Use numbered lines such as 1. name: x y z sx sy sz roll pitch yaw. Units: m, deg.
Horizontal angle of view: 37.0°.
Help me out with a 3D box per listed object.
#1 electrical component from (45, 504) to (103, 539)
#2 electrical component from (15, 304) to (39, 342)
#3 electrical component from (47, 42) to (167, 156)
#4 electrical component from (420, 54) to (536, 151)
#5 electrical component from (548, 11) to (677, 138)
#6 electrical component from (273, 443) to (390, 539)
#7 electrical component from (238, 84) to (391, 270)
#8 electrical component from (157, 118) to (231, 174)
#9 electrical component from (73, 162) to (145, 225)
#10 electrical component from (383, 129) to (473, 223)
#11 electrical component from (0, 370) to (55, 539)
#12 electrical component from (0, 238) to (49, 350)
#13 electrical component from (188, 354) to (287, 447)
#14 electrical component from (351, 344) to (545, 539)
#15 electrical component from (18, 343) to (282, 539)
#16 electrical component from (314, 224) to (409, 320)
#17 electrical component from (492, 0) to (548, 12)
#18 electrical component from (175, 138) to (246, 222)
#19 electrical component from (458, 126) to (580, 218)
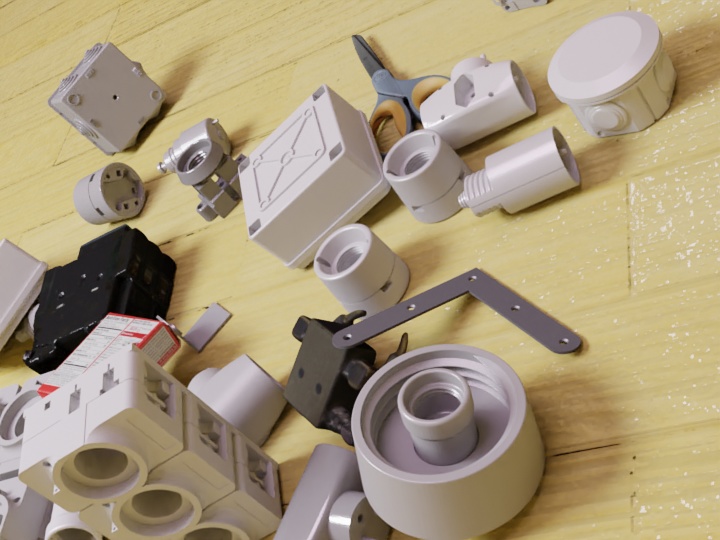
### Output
1. electrical component: -0.209 0.184 0.789 0.040 0.040 0.046 -32 33 14
2. electrical component: -0.294 0.049 0.997 0.061 0.035 0.035 -29 40 22
3. electrical component: -0.266 -0.181 1.140 0.099 0.100 0.048 -54 26 -14
4. electrical component: 0.089 -0.135 0.822 0.077 0.043 0.079 -23 44 24
5. electrical component: 0.175 -0.134 0.740 0.080 0.051 0.080 -24 42 23
6. electrical component: -0.009 0.149 0.640 0.079 0.043 0.077 0 55 41
7. electrical component: -0.039 -0.074 0.855 0.109 0.056 0.108 -41 35 20
8. electrical component: -0.160 -0.114 1.026 0.078 0.040 0.040 -25 41 21
9. electrical component: -0.248 -0.073 1.056 0.047 0.055 0.055 -15 46 37
10. electrical component: 0.050 -0.070 0.793 0.055 0.047 0.055 -24 41 23
11. electrical component: -0.276 0.175 0.840 0.105 0.060 0.186 -19 44 28
12. electrical component: -0.352 0.034 1.017 0.109 0.056 0.108 -18 40 61
13. electrical component: -0.099 0.095 0.771 0.077 0.044 0.079 -48 38 -5
14. electrical component: 0.047 0.090 0.606 0.108 0.060 0.108 -10 42 9
15. electrical component: -0.128 0.129 0.678 0.089 0.150 0.061 -31 38 15
16. electrical component: 0.000 0.000 0.771 0.055 0.047 0.055 -24 41 23
17. electrical component: 0.137 -0.251 0.892 0.081 0.042 0.063 -2 55 41
18. electrical component: -0.132 -0.084 0.961 0.066 0.055 0.048 -47 38 -5
19. electrical component: 0.105 -0.062 0.740 0.081 0.043 0.043 -24 42 24
